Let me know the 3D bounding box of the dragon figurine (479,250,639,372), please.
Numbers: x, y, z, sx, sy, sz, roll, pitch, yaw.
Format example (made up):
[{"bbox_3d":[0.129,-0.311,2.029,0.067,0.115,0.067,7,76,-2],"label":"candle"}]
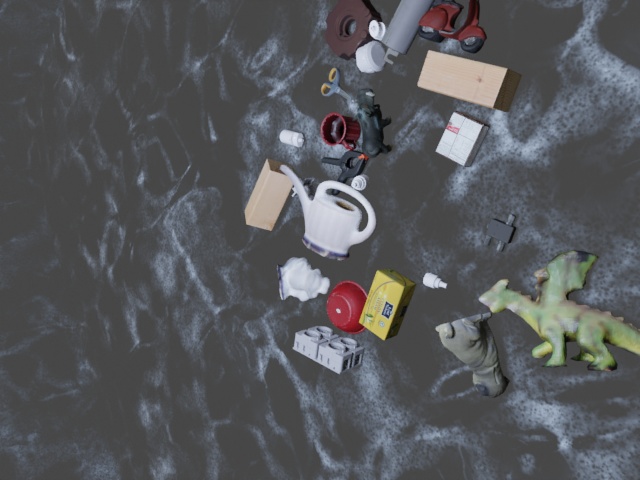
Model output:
[{"bbox_3d":[0.542,0.141,1.076,0.408,0.122,0.245,-8,79,33],"label":"dragon figurine"}]

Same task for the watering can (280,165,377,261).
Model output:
[{"bbox_3d":[0.005,-0.076,1.515,0.350,0.105,0.221,27,111,25],"label":"watering can"}]

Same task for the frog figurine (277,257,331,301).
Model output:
[{"bbox_3d":[-0.045,0.122,1.607,0.159,0.122,0.138,-4,81,6],"label":"frog figurine"}]
